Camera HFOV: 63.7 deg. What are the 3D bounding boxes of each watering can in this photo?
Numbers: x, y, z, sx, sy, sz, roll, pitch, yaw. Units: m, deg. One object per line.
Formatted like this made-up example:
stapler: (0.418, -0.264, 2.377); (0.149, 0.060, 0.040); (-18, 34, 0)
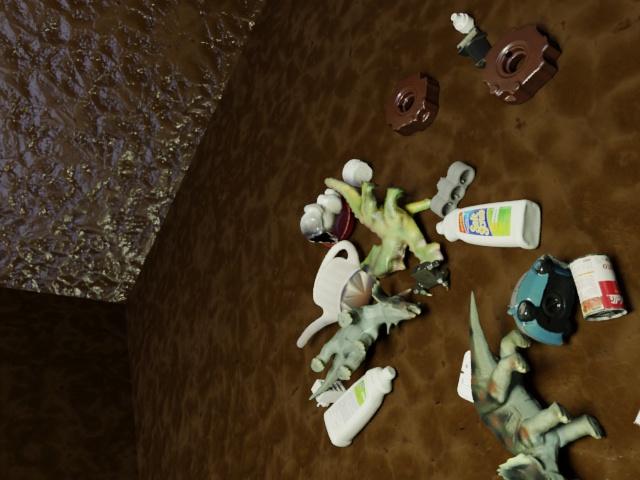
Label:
watering can: (0.045, 0.175, 1.467); (0.103, 0.348, 0.226); (19, 0, -34)

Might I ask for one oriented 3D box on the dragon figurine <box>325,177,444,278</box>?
dragon figurine: (0.152, -0.023, 1.350); (0.412, 0.242, 0.122); (15, 4, 41)

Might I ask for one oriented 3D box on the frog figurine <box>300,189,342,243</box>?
frog figurine: (0.005, -0.076, 1.508); (0.122, 0.162, 0.136); (-14, -24, 34)
